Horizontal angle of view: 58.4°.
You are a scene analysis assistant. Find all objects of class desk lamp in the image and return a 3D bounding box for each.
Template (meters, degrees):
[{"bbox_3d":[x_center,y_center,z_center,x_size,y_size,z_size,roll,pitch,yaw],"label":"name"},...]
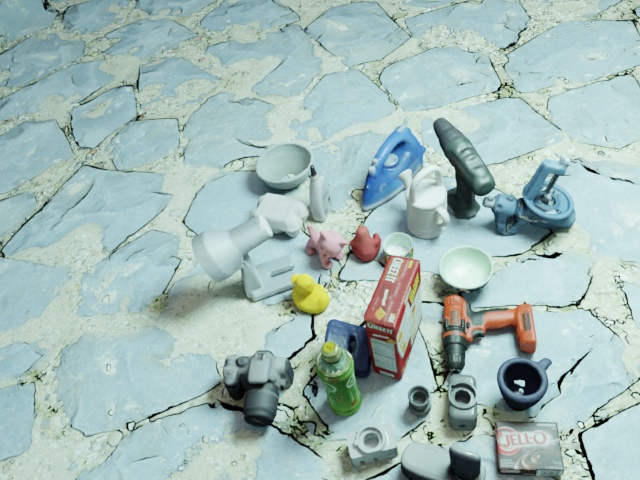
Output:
[{"bbox_3d":[-0.172,0.041,1.339,0.203,0.214,0.117,-19,49,-4],"label":"desk lamp"}]

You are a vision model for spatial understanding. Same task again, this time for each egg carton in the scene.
[{"bbox_3d":[-0.107,-0.066,1.511,0.150,0.069,0.107,10,53,20],"label":"egg carton"}]

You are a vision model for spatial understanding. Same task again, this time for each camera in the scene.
[{"bbox_3d":[-0.135,0.305,1.181,0.143,0.101,0.137,-3,50,10],"label":"camera"}]

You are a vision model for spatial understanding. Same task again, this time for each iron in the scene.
[{"bbox_3d":[0.180,-0.206,1.521,0.118,0.142,0.259,23,58,28],"label":"iron"}]

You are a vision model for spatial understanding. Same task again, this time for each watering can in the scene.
[{"bbox_3d":[0.250,-0.104,1.385,0.172,0.194,0.101,26,60,30],"label":"watering can"}]

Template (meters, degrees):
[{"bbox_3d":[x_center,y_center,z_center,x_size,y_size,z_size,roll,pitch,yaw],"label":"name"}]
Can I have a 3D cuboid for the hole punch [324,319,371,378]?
[{"bbox_3d":[0.062,0.227,1.212,0.101,0.091,0.108,-1,50,12],"label":"hole punch"}]

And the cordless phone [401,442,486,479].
[{"bbox_3d":[0.212,0.380,0.988,0.147,0.185,0.094,9,53,19],"label":"cordless phone"}]

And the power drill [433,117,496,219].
[{"bbox_3d":[0.344,-0.164,1.406,0.075,0.209,0.229,-24,49,-8],"label":"power drill"}]

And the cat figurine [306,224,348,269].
[{"bbox_3d":[0.013,0.005,1.394,0.067,0.118,0.127,-39,53,-20],"label":"cat figurine"}]

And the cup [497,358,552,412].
[{"bbox_3d":[0.392,0.278,1.096,0.118,0.095,0.091,-32,51,-15],"label":"cup"}]

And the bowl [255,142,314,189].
[{"bbox_3d":[-0.093,-0.197,1.617,0.167,0.075,0.167,-6,49,7],"label":"bowl"}]

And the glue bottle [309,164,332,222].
[{"bbox_3d":[-0.005,-0.129,1.474,0.037,0.173,0.078,10,53,20],"label":"glue bottle"}]

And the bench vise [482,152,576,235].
[{"bbox_3d":[0.487,-0.096,1.310,0.207,0.220,0.121,-14,49,1],"label":"bench vise"}]

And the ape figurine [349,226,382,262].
[{"bbox_3d":[0.109,0.001,1.393,0.077,0.092,0.076,-1,50,11],"label":"ape figurine"}]

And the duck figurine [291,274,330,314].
[{"bbox_3d":[-0.027,0.117,1.329,0.104,0.086,0.078,31,63,32],"label":"duck figurine"}]
